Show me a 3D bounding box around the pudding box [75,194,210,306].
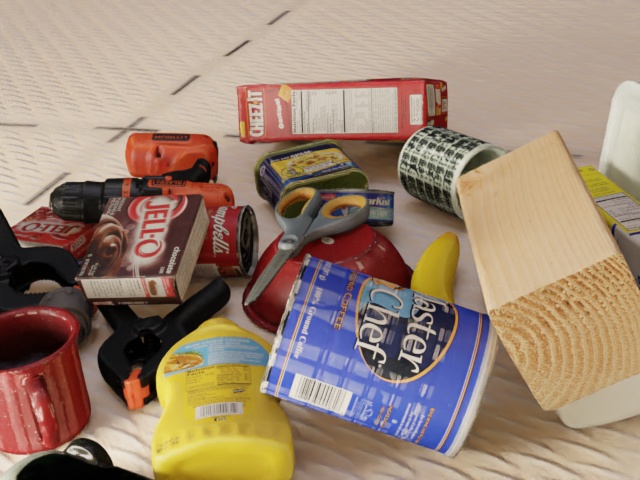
[{"bbox_3d":[-0.153,0.007,0.936,0.090,0.039,0.113,-3,43,12],"label":"pudding box"}]

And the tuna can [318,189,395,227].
[{"bbox_3d":[0.030,-0.031,1.042,0.086,0.034,0.086,1,-1,0],"label":"tuna can"}]

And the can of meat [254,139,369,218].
[{"bbox_3d":[-0.008,-0.059,1.119,0.102,0.057,0.084,-14,30,-15],"label":"can of meat"}]

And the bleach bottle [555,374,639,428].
[{"bbox_3d":[0.194,0.048,0.853,0.102,0.068,0.251,-18,26,1],"label":"bleach bottle"}]

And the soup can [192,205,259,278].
[{"bbox_3d":[-0.115,0.002,1.011,0.102,0.068,0.068,-1,27,12],"label":"soup can"}]

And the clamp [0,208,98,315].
[{"bbox_3d":[-0.293,0.029,1.013,0.210,0.036,0.164,7,45,22],"label":"clamp"}]

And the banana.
[{"bbox_3d":[0.107,0.049,0.893,0.069,0.037,0.198,-23,23,2],"label":"banana"}]

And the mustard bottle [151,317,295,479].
[{"bbox_3d":[-0.074,0.113,0.795,0.096,0.058,0.191,-7,27,-3],"label":"mustard bottle"}]

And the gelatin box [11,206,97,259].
[{"bbox_3d":[-0.273,-0.005,1.101,0.089,0.030,0.073,7,30,25],"label":"gelatin box"}]

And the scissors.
[{"bbox_3d":[-0.006,0.001,0.921,0.096,0.016,0.201,-4,28,6],"label":"scissors"}]

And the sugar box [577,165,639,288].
[{"bbox_3d":[0.246,0.013,0.879,0.048,0.093,0.176,-13,28,-13],"label":"sugar box"}]

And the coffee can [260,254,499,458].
[{"bbox_3d":[0.041,0.079,0.739,0.140,0.103,0.102,18,30,2],"label":"coffee can"}]

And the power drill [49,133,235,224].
[{"bbox_3d":[-0.180,-0.061,1.130,0.184,0.057,0.187,3,24,-4],"label":"power drill"}]

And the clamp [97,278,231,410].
[{"bbox_3d":[-0.132,0.080,0.898,0.120,0.039,0.171,-13,30,-2],"label":"clamp"}]

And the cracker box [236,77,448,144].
[{"bbox_3d":[0.031,-0.148,1.226,0.214,0.072,0.164,0,8,15],"label":"cracker box"}]

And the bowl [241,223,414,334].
[{"bbox_3d":[0.007,0.024,0.955,0.162,0.055,0.162,-5,27,2],"label":"bowl"}]

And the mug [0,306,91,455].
[{"bbox_3d":[-0.216,0.113,0.802,0.093,0.081,0.117,-19,29,-23],"label":"mug"}]

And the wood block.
[{"bbox_3d":[0.164,0.014,0.755,0.091,0.090,0.206,-27,23,14],"label":"wood block"}]

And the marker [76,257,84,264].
[{"bbox_3d":[-0.199,0.017,1.055,0.121,0.020,0.020,-16,29,-19],"label":"marker"}]
